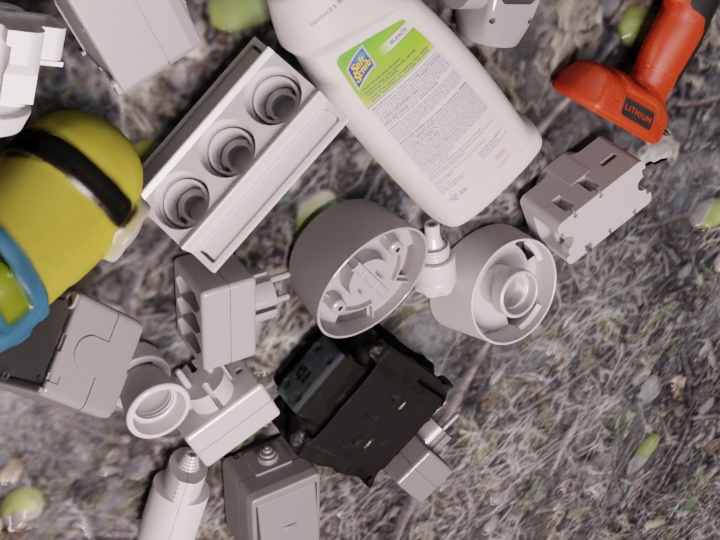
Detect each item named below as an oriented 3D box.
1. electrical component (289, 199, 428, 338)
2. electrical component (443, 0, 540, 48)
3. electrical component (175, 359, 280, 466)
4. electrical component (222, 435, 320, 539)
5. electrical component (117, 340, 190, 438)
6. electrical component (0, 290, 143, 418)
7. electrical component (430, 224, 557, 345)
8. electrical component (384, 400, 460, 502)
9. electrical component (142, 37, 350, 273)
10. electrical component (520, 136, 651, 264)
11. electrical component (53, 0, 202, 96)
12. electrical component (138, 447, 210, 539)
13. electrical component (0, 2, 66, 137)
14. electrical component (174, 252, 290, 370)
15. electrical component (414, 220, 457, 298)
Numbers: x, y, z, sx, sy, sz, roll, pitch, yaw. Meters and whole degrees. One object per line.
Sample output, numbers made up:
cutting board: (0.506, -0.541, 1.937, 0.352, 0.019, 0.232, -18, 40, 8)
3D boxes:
electrical component: (0.000, 0.000, 0.768, 0.099, 0.064, 0.099, -20, 131, -24)
electrical component: (0.078, -0.189, 0.701, 0.079, 0.043, 0.077, -8, 125, -33)
electrical component: (-0.106, 0.087, 0.764, 0.066, 0.047, 0.076, -36, 136, -10)
electrical component: (-0.068, 0.180, 0.852, 0.062, 0.061, 0.096, -18, 131, -26)
electrical component: (-0.145, 0.079, 0.723, 0.045, 0.055, 0.045, -20, 131, -25)
electrical component: (-0.185, 0.048, 0.647, 0.061, 0.096, 0.061, 34, 68, -47)
electrical component: (0.110, 0.012, 0.878, 0.099, 0.064, 0.099, -13, 114, -31)
electrical component: (0.051, 0.142, 0.912, 0.077, 0.066, 0.047, -44, 137, -1)
electrical component: (-0.072, -0.068, 0.657, 0.121, 0.079, 0.063, -48, 167, 3)
electrical component: (0.179, -0.059, 0.866, 0.089, 0.056, 0.050, -37, 136, -9)
electrical component: (-0.130, -0.152, 0.557, 0.061, 0.062, 0.096, -36, 136, -10)
electrical component: (-0.136, 0.170, 0.806, 0.043, 0.043, 0.081, 1, 120, -38)
electrical component: (-0.195, -0.103, 0.548, 0.078, 0.058, 0.057, -1, 118, -37)
electrical component: (-0.082, 0.020, 0.733, 0.077, 0.047, 0.065, -17, 130, -27)
electrical component: (0.056, -0.010, 0.825, 0.035, 0.035, 0.061, -23, 130, -22)
